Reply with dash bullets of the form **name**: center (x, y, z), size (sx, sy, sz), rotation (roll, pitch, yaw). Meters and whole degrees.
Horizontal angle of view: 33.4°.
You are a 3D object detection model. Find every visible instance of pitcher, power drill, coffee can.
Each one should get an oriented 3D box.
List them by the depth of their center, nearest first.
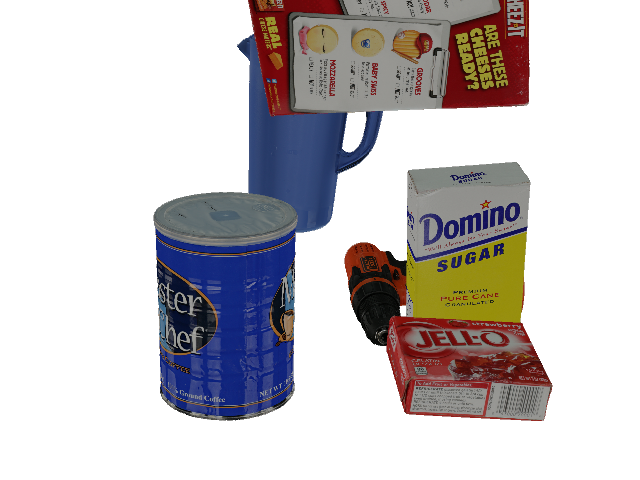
- **coffee can**: center (-0.069, 0.046, 0.785), size (0.103, 0.140, 0.103), rotation (1, 20, -1)
- **power drill**: center (0.124, 0.052, 1.177), size (0.187, 0.057, 0.184), rotation (-3, 29, -5)
- **pitcher**: center (-0.019, -0.136, 1.323), size (0.144, 0.243, 0.149), rotation (-9, 27, -29)

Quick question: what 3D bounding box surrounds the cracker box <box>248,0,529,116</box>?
- **cracker box**: center (0.054, -0.186, 0.839), size (0.214, 0.164, 0.072), rotation (-2, 41, 10)

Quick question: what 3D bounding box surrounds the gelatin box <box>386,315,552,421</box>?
- **gelatin box**: center (0.089, 0.077, 0.658), size (0.089, 0.030, 0.073), rotation (4, 25, -7)

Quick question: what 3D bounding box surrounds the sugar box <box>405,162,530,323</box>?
- **sugar box**: center (0.118, 0.026, 0.875), size (0.093, 0.176, 0.048), rotation (-5, 30, -5)
